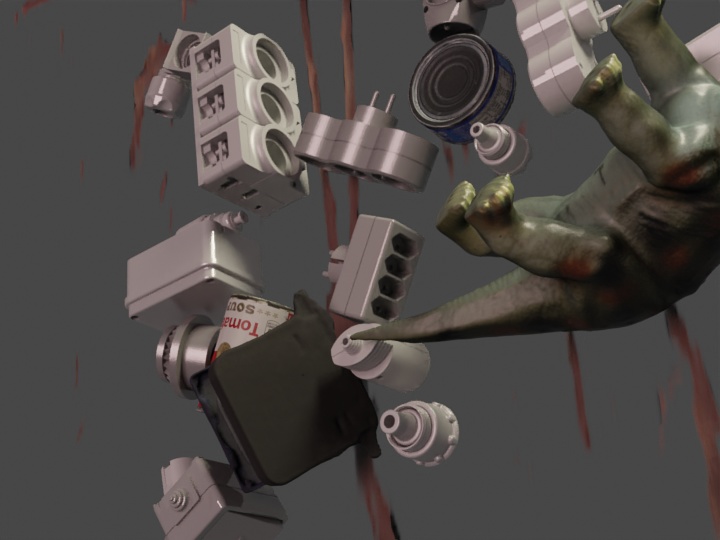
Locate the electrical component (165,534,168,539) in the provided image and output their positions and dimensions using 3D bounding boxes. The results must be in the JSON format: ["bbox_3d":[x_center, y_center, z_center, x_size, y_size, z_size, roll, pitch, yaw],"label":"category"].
[{"bbox_3d":[-0.158,0.251,0.915,0.035,0.035,0.061,27,93,42],"label":"electrical component"}]

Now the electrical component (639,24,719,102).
[{"bbox_3d":[0.240,-0.113,0.729,0.066,0.047,0.076,-31,64,26],"label":"electrical component"}]

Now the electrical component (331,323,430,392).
[{"bbox_3d":[0.013,0.064,0.819,0.043,0.081,0.043,-15,64,34],"label":"electrical component"}]

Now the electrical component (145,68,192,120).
[{"bbox_3d":[-0.194,-0.189,1.108,0.043,0.043,0.062,10,78,41],"label":"electrical component"}]

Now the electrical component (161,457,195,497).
[{"bbox_3d":[-0.152,0.191,0.931,0.040,0.040,0.046,-38,47,22],"label":"electrical component"}]

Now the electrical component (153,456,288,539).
[{"bbox_3d":[-0.114,0.196,0.860,0.061,0.096,0.061,-49,50,13],"label":"electrical component"}]

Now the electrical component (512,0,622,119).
[{"bbox_3d":[0.163,-0.189,0.816,0.074,0.052,0.138,-25,59,30],"label":"electrical component"}]

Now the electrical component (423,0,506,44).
[{"bbox_3d":[0.095,-0.233,0.893,0.079,0.044,0.077,-8,68,36],"label":"electrical component"}]

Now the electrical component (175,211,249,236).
[{"bbox_3d":[-0.137,-0.033,1.004,0.078,0.040,0.040,-26,58,29],"label":"electrical component"}]

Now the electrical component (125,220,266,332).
[{"bbox_3d":[-0.149,0.011,0.972,0.113,0.078,0.057,-24,57,30],"label":"electrical component"}]

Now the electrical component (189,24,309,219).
[{"bbox_3d":[-0.099,-0.137,0.980,0.062,0.089,0.150,-24,59,30],"label":"electrical component"}]

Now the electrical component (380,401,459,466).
[{"bbox_3d":[0.039,0.117,0.790,0.048,0.062,0.048,-15,64,34],"label":"electrical component"}]

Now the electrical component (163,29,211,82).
[{"bbox_3d":[-0.152,-0.204,1.066,0.081,0.064,0.042,18,84,41],"label":"electrical component"}]

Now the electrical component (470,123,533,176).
[{"bbox_3d":[0.105,-0.095,0.820,0.035,0.061,0.035,-15,64,34],"label":"electrical component"}]

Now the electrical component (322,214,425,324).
[{"bbox_3d":[0.000,0.000,0.877,0.076,0.047,0.083,12,81,41],"label":"electrical component"}]

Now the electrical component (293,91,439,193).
[{"bbox_3d":[0.009,-0.116,0.910,0.138,0.052,0.073,18,86,41],"label":"electrical component"}]
